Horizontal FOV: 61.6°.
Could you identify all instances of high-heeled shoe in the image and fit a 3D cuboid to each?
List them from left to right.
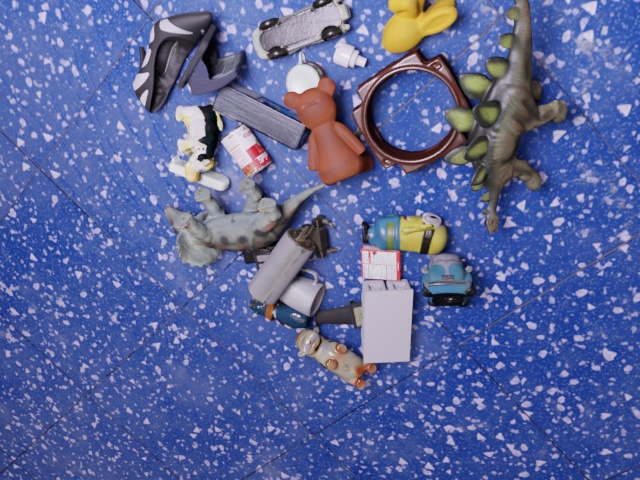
[{"bbox_3d":[-0.301,-0.361,1.103,0.249,0.086,0.145,-11,90,37],"label":"high-heeled shoe"}]

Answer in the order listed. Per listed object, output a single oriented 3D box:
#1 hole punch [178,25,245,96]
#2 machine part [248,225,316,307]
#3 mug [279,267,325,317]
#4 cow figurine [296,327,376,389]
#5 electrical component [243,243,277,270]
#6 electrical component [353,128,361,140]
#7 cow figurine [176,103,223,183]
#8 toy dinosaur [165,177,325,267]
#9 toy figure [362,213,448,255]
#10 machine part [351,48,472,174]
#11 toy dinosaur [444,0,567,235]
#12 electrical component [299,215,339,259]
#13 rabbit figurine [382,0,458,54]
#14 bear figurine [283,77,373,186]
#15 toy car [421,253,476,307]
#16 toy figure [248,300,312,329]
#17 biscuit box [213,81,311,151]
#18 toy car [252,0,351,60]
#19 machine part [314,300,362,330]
[{"bbox_3d":[-0.217,-0.347,1.079,0.092,0.142,0.116,31,129,-26],"label":"hole punch"},{"bbox_3d":[-0.086,0.060,1.192,0.079,0.079,0.243,35,111,-2],"label":"machine part"},{"bbox_3d":[-0.050,0.113,1.256,0.107,0.081,0.109,20,121,16],"label":"mug"},{"bbox_3d":[0.026,0.274,1.292,0.195,0.127,0.085,35,77,-19],"label":"cow figurine"},{"bbox_3d":[-0.130,0.042,1.264,0.119,0.048,0.074,-3,112,14],"label":"electrical component"},{"bbox_3d":[0.049,-0.213,1.120,0.063,0.021,0.094,41,117,-4],"label":"electrical component"},{"bbox_3d":[-0.255,-0.210,1.164,0.098,0.068,0.167,-4,97,3],"label":"cow figurine"},{"bbox_3d":[-0.174,-0.031,1.190,0.405,0.131,0.192,-3,147,12],"label":"toy dinosaur"},{"bbox_3d":[0.179,-0.012,1.141,0.180,0.082,0.089,-3,123,11],"label":"toy figure"},{"bbox_3d":[0.178,-0.245,1.037,0.201,0.087,0.201,-28,105,23],"label":"machine part"},{"bbox_3d":[0.325,-0.222,0.943,0.198,0.105,0.470,-10,117,-23],"label":"toy dinosaur"},{"bbox_3d":[-0.003,-0.005,1.214,0.078,0.045,0.102,5,115,44],"label":"electrical component"},{"bbox_3d":[0.164,-0.422,0.967,0.162,0.122,0.173,7,128,2],"label":"rabbit figurine"},{"bbox_3d":[0.015,-0.210,1.062,0.120,0.132,0.195,-23,92,14],"label":"bear figurine"},{"bbox_3d":[0.272,0.081,1.138,0.109,0.161,0.103,-2,70,15],"label":"toy car"},{"bbox_3d":[-0.098,0.175,1.306,0.155,0.064,0.057,14,153,14],"label":"toy figure"},{"bbox_3d":[-0.118,-0.259,1.123,0.203,0.059,0.062,28,116,2],"label":"biscuit box"},{"bbox_3d":[-0.037,-0.408,1.041,0.202,0.056,0.073,-14,102,19],"label":"toy car"},{"bbox_3d":[0.052,0.182,1.282,0.139,0.039,0.084,-10,118,16],"label":"machine part"}]
